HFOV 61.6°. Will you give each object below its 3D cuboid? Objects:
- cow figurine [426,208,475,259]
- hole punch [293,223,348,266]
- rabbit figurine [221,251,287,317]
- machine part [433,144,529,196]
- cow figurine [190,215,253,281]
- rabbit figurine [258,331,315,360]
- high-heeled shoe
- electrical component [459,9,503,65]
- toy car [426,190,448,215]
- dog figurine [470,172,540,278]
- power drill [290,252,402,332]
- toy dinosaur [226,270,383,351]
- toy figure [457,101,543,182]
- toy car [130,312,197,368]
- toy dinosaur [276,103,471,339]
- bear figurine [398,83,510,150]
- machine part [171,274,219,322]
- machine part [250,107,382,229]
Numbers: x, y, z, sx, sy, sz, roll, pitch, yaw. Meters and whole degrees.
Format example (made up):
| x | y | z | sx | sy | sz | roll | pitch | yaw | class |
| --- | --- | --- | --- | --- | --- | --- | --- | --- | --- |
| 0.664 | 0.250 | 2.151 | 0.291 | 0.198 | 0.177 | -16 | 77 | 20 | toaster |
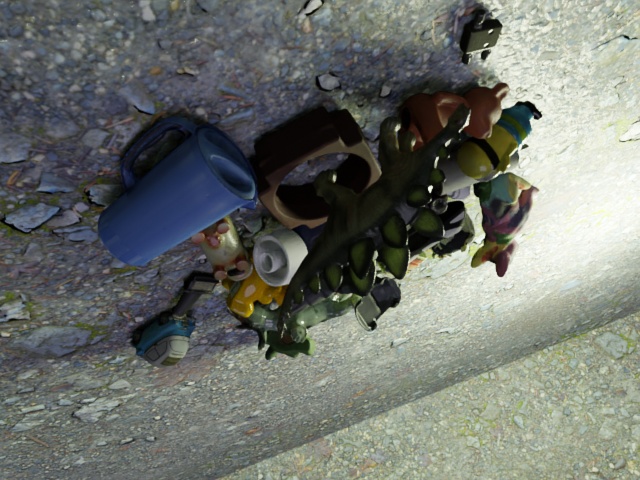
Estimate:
| x | y | z | sx | sy | sz | roll | pitch | yaw | class |
| --- | --- | --- | --- | --- | --- | --- | --- | --- | --- |
| 0.314 | 0.003 | 1.305 | 0.068 | 0.098 | 0.167 | -11 | 154 | -25 | cow figurine |
| -0.002 | -0.003 | 1.054 | 0.116 | 0.092 | 0.142 | -10 | 115 | -26 | hole punch |
| -0.103 | 0.087 | 1.150 | 0.173 | 0.122 | 0.162 | 28 | 102 | -29 | rabbit figurine |
| 0.305 | -0.151 | 1.079 | 0.243 | 0.079 | 0.079 | -19 | 149 | -4 | machine part |
| -0.180 | 0.007 | 0.992 | 0.085 | 0.127 | 0.194 | -23 | 135 | 0 | cow figurine |
| -0.083 | 0.272 | 1.459 | 0.159 | 0.121 | 0.170 | -20 | 164 | 3 | rabbit figurine |
| 0.206 | -0.024 | 1.178 | 0.249 | 0.086 | 0.145 | -5 | 137 | -27 | high-heeled shoe |
| 0.254 | -0.318 | 0.839 | 0.063 | 0.021 | 0.094 | -16 | 148 | -11 | electrical component |
| 0.172 | -0.055 | 1.127 | 0.202 | 0.089 | 0.053 | -24 | 118 | -1 | toy car |
| 0.389 | -0.033 | 1.182 | 0.191 | 0.109 | 0.219 | 14 | 94 | -46 | dog figurine |
| 0.049 | 0.103 | 1.066 | 0.232 | 0.207 | 0.085 | -42 | 117 | -13 | power drill |
| -0.027 | 0.164 | 1.325 | 0.405 | 0.131 | 0.192 | -15 | 179 | -32 | toy dinosaur |
| 0.332 | -0.188 | 1.006 | 0.180 | 0.089 | 0.082 | -50 | 178 | -6 | toy figure |
| -0.353 | 0.239 | 1.239 | 0.162 | 0.103 | 0.109 | -34 | 148 | 22 | toy car |
| 0.064 | -0.025 | 0.838 | 0.105 | 0.199 | 0.471 | 15 | 131 | -42 | toy dinosaur |
| 0.237 | -0.196 | 0.922 | 0.196 | 0.132 | 0.120 | -5 | 157 | -18 | bear figurine |
| -0.277 | 0.122 | 1.164 | 0.084 | 0.039 | 0.139 | 3 | 134 | -50 | machine part |
| -0.007 | -0.118 | 0.921 | 0.201 | 0.087 | 0.201 | -28 | 151 | 9 | machine part |
